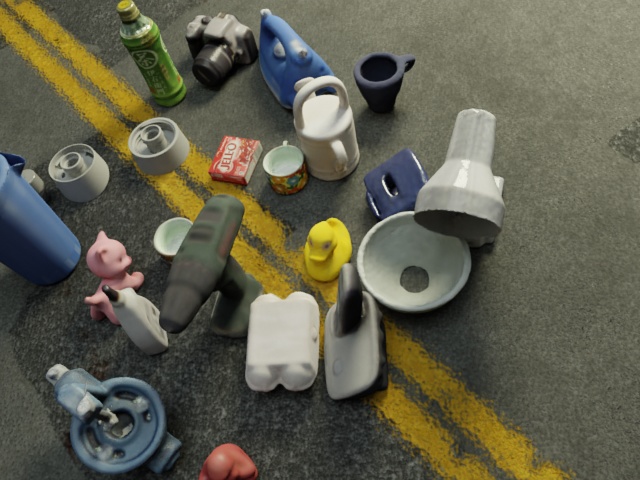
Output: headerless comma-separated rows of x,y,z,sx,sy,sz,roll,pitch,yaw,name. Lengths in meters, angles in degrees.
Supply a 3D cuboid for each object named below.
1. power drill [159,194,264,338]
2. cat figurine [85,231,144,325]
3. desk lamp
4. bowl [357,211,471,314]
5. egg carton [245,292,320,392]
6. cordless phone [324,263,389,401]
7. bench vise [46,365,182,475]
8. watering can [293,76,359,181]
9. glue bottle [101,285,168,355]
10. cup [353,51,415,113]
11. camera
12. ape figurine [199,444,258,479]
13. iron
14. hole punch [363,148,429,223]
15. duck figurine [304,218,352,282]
-0.148,0.060,0.826,0.075,0.209,0.229,3,60,12,power drill
-0.342,0.056,0.917,0.067,0.118,0.128,5,60,13,cat figurine
0.212,-0.072,0.840,0.117,0.214,0.203,10,61,16,desk lamp
0.141,0.045,0.864,0.167,0.075,0.167,-4,59,7,bowl
-0.053,0.148,0.839,0.107,0.069,0.150,-5,58,7,egg carton
0.040,0.125,0.768,0.094,0.185,0.147,-8,58,5,cordless phone
-0.301,0.227,0.746,0.207,0.220,0.121,9,61,16,bench vise
0.002,-0.201,0.966,0.101,0.194,0.172,-42,61,-15,watering can
-0.276,0.107,0.841,0.037,0.173,0.078,-21,58,-3,glue bottle
0.122,-0.288,1.056,0.118,0.095,0.091,-26,58,-6,cup
-0.221,-0.394,1.177,0.142,0.101,0.137,17,64,19,camera
-0.124,0.301,0.746,0.077,0.092,0.076,-6,58,7,ape figurine
-0.069,-0.373,1.114,0.119,0.142,0.257,-30,59,-8,iron
0.125,-0.079,0.931,0.101,0.091,0.108,-20,58,-2,hole punch
0.008,0.003,0.905,0.077,0.086,0.104,11,62,16,duck figurine
